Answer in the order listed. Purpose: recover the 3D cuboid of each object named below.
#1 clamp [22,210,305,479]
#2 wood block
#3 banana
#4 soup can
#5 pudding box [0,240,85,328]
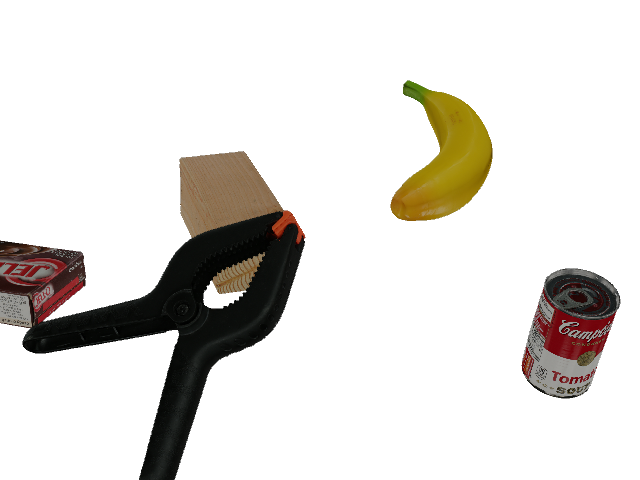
[{"bbox_3d":[-0.100,0.053,0.744,0.165,0.210,0.036,36,-12,27],"label":"clamp"},{"bbox_3d":[-0.109,-0.027,1.324,0.090,0.090,0.206,-7,30,-18],"label":"wood block"},{"bbox_3d":[0.088,-0.060,0.757,0.069,0.037,0.197,5,30,4],"label":"banana"},{"bbox_3d":[0.227,0.086,0.977,0.068,0.102,0.068,5,37,-4],"label":"soup can"},{"bbox_3d":[-0.276,0.035,0.930,0.114,0.039,0.090,5,23,17],"label":"pudding box"}]
